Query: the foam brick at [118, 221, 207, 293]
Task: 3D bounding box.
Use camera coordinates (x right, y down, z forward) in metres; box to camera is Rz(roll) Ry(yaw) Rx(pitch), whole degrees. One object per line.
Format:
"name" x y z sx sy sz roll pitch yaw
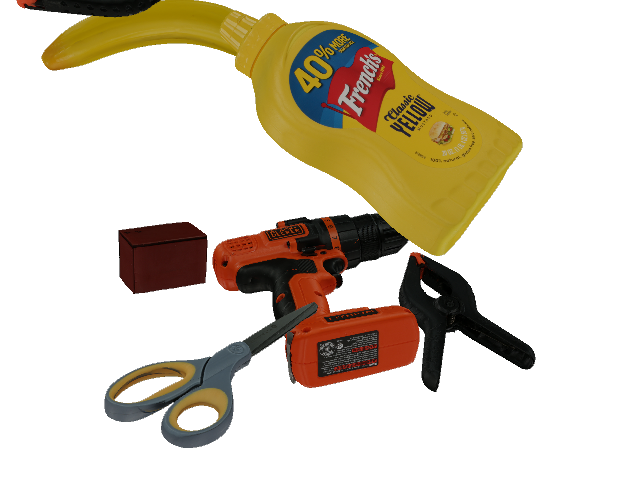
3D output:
"foam brick" -0.158 0.016 1.070 0.078 0.051 0.053 -8 21 -25

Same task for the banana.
"banana" -0.139 -0.178 0.924 0.197 0.069 0.037 0 -33 -3

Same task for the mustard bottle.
"mustard bottle" 0.020 -0.078 0.639 0.192 0.096 0.058 35 -34 8

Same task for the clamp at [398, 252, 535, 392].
"clamp" 0.139 0.078 1.078 0.120 0.171 0.039 1 -45 -19

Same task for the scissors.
"scissors" -0.055 0.095 0.764 0.201 0.016 0.096 -17 36 -33

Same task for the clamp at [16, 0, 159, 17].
"clamp" -0.100 -0.197 0.701 0.210 0.164 0.036 -33 -15 -10

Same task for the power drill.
"power drill" 0.015 0.040 0.909 0.184 0.057 0.188 -13 31 -13
